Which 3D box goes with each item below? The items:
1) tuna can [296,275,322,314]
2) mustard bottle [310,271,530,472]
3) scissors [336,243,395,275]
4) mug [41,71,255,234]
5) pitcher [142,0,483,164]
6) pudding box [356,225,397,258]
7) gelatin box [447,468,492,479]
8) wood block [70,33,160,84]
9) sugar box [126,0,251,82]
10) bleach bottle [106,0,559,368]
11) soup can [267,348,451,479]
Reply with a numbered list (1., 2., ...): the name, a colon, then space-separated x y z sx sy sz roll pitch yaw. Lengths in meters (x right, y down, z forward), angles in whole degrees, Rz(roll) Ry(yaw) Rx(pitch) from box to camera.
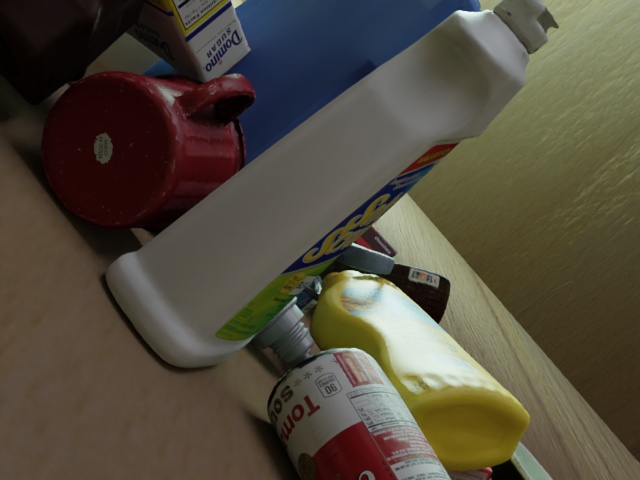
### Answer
1. tuna can: -0.034 0.019 0.784 0.086 0.034 0.086 48 9 -11
2. mustard bottle: 0.046 0.070 0.687 0.096 0.058 0.192 12 19 -30
3. scissors: -0.005 0.001 0.796 0.096 0.016 0.202 17 1 -18
4. mug: -0.087 -0.053 0.576 0.093 0.117 0.081 62 15 5
5. pitcher: -0.012 -0.099 0.693 0.149 0.243 0.145 53 4 2
6. pudding box: 0.012 -0.011 1.015 0.090 0.039 0.114 47 -14 -19
7. gelatin box: 0.057 0.129 0.678 0.089 0.030 0.073 16 17 -10
8. wood block: -0.159 -0.165 0.757 0.205 0.090 0.091 42 13 -42
9. sugar box: -0.102 -0.172 0.590 0.093 0.048 0.176 39 -14 32
10. bleach bottle: 0.014 -0.037 0.544 0.068 0.251 0.102 52 9 13
11. soup can: 0.022 0.114 0.556 0.068 0.068 0.102 39 13 -49
